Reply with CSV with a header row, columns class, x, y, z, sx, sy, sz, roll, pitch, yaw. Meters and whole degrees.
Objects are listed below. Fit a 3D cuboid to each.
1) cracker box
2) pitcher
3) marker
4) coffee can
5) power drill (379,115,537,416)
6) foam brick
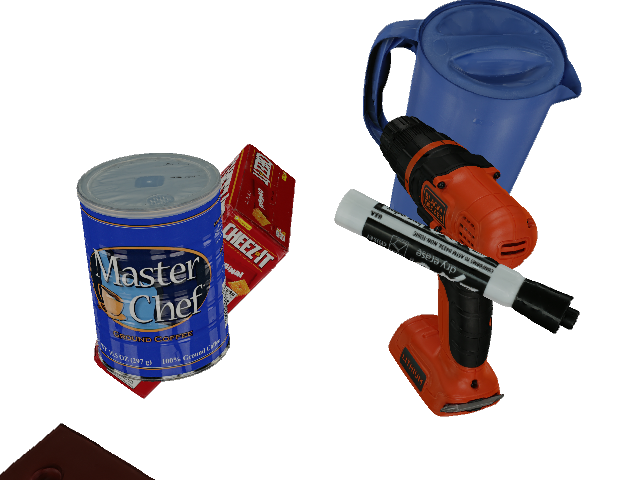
class,x,y,z,sx,sy,sz,roll,pitch,yaw
cracker box,-0.120,0.025,1.030,0.072,0.214,0.164,38,21,-16
pitcher,0.127,-0.099,1.011,0.144,0.149,0.243,-19,-34,-23
marker,0.063,0.010,0.496,0.121,0.020,0.020,27,7,15
coffee can,-0.121,0.018,0.794,0.103,0.140,0.103,-1,27,0
power drill,0.088,0.018,0.780,0.057,0.188,0.184,-11,33,-16
foam brick,-0.096,0.126,0.450,0.078,0.051,0.052,22,45,29
